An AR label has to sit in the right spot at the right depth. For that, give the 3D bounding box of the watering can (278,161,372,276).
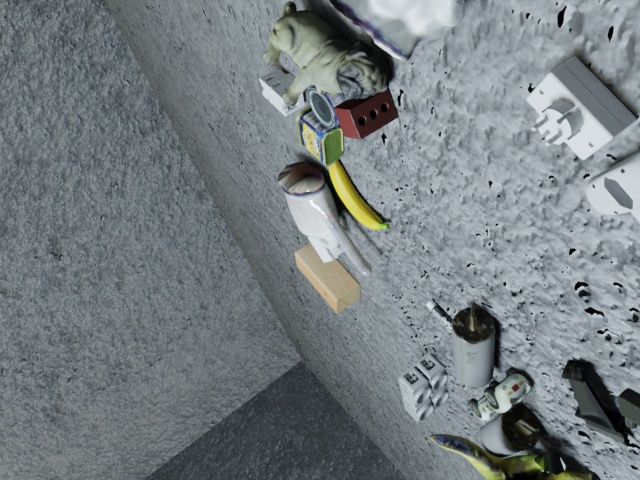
[{"bbox_3d":[0.004,-0.062,1.233,0.352,0.105,0.219,37,154,51],"label":"watering can"}]

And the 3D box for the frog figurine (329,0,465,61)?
[{"bbox_3d":[0.105,-0.288,0.547,0.156,0.123,0.139,-52,58,35],"label":"frog figurine"}]

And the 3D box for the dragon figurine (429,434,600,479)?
[{"bbox_3d":[0.364,0.454,0.994,0.410,0.124,0.239,28,160,1],"label":"dragon figurine"}]
